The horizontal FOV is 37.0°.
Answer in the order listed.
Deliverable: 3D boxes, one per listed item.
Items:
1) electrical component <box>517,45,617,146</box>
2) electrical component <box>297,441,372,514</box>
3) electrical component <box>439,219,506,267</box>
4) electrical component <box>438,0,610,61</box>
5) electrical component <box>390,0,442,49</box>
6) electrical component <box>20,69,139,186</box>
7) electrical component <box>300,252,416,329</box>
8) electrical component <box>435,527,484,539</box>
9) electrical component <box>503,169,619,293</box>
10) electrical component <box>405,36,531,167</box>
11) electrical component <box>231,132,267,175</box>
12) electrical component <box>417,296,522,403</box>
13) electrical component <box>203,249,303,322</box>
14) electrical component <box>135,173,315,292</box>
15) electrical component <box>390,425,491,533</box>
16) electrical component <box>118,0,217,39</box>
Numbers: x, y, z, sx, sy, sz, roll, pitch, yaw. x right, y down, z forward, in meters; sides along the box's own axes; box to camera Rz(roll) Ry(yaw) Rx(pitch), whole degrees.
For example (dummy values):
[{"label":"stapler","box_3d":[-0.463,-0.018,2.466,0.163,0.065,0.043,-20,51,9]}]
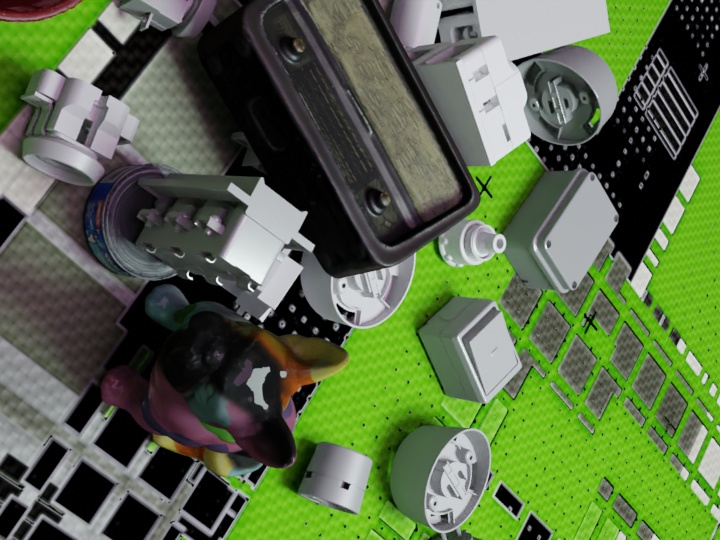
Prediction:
[{"label":"electrical component","box_3d":[0.199,-0.170,1.054,0.064,0.099,0.099,-37,116,-40]},{"label":"electrical component","box_3d":[-0.020,0.177,0.918,0.055,0.055,0.047,33,68,-37]},{"label":"electrical component","box_3d":[0.108,-0.026,1.007,0.048,0.062,0.048,-3,95,-40]},{"label":"electrical component","box_3d":[0.152,-0.261,1.030,0.186,0.060,0.105,-23,107,-37]},{"label":"electrical component","box_3d":[0.050,-0.229,0.955,0.043,0.043,0.081,19,81,-40]},{"label":"electrical component","box_3d":[-0.199,-0.094,0.744,0.078,0.058,0.057,29,72,-38]},{"label":"electrical component","box_3d":[0.000,0.000,0.915,0.099,0.064,0.099,-3,94,-40]},{"label":"electrical component","box_3d":[0.093,0.273,1.025,0.066,0.047,0.076,-30,112,-35]},{"label":"electrical component","box_3d":[0.204,-0.040,1.091,0.113,0.057,0.078,-53,124,-25]},{"label":"electrical component","box_3d":[0.062,-0.139,0.902,0.062,0.150,0.089,-36,115,-32]},{"label":"electrical component","box_3d":[-0.058,-0.105,0.873,0.081,0.042,0.063,28,73,-39]},{"label":"electrical component","box_3d":[0.109,0.080,1.016,0.062,0.061,0.096,-40,117,-31]},{"label":"electrical component","box_3d":[-0.086,0.002,0.837,0.064,0.081,0.042,35,67,-6]},{"label":"electrical component","box_3d":[-0.101,-0.028,0.743,0.079,0.121,0.063,37,72,-36]},{"label":"electrical component","box_3d":[0.078,0.191,0.995,0.099,0.064,0.099,-3,95,-40]},{"label":"electrical component","box_3d":[-0.140,-0.202,0.795,0.055,0.048,0.066,26,76,-31]}]
